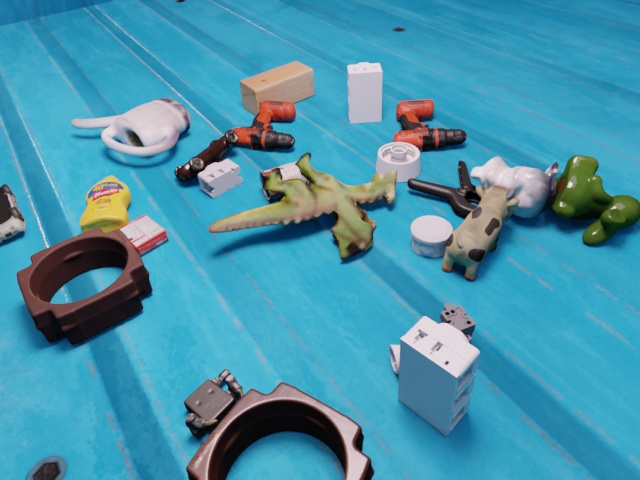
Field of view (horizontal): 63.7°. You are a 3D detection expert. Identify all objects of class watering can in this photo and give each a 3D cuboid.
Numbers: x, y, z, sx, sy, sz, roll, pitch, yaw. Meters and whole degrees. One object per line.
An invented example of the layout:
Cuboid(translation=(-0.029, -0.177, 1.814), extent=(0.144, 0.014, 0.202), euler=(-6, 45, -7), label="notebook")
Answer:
Cuboid(translation=(-0.501, -0.315, 1.401), extent=(0.350, 0.101, 0.228), euler=(24, 47, 29), label="watering can")

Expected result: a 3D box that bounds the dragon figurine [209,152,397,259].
Cuboid(translation=(0.003, -0.054, 1.063), extent=(0.416, 0.119, 0.246), euler=(-35, 57, -29), label="dragon figurine")

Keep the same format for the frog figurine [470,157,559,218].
Cuboid(translation=(0.393, -0.112, 1.067), extent=(0.159, 0.123, 0.137), euler=(8, -3, 11), label="frog figurine")
